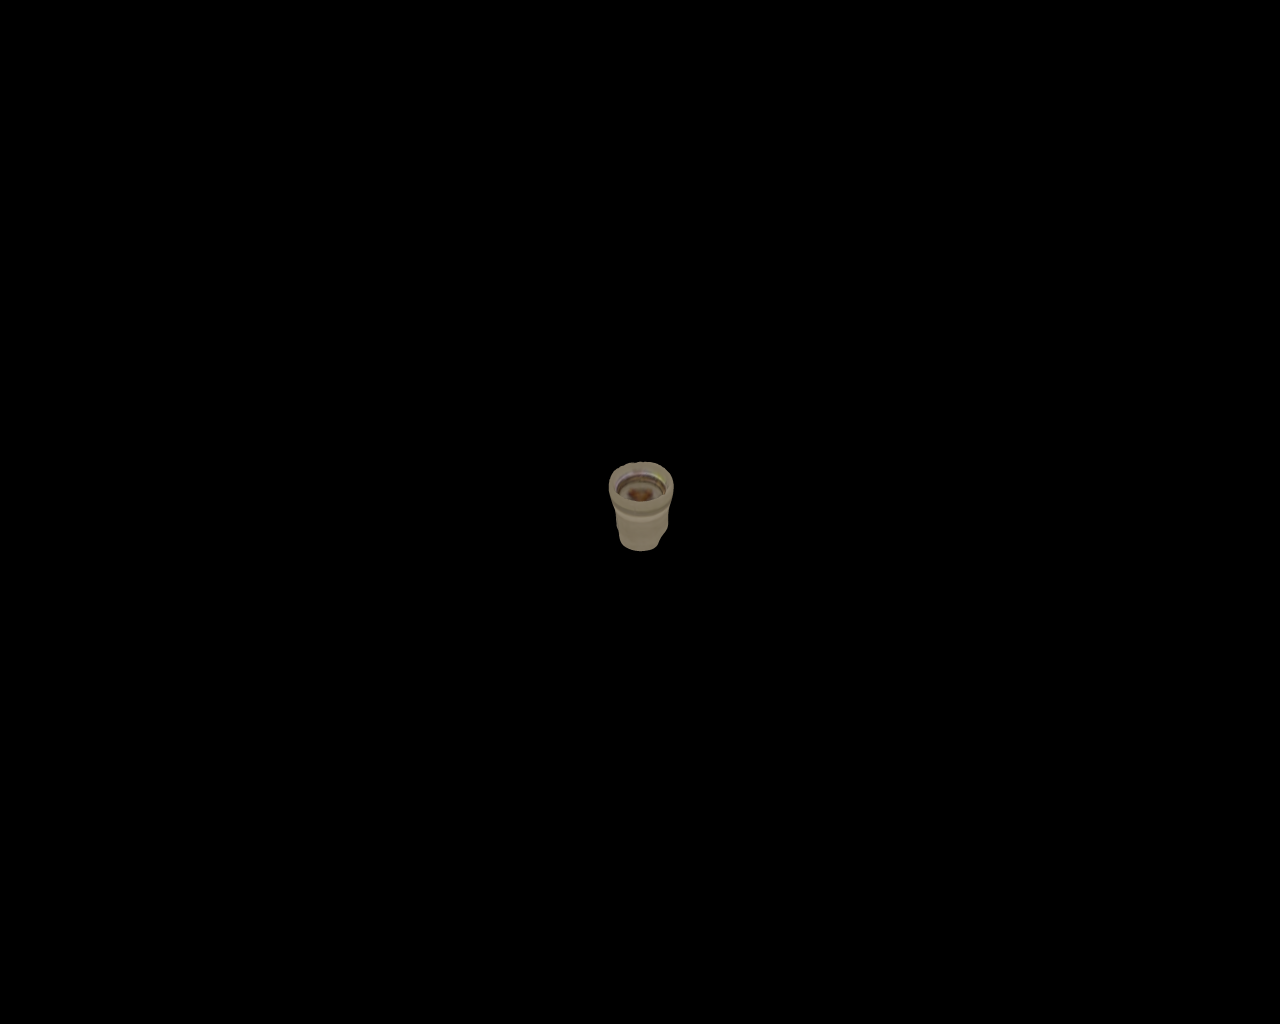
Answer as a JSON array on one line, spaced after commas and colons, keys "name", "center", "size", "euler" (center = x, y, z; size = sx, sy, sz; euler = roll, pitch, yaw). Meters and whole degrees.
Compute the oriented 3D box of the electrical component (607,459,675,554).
[{"name": "electrical component", "center": [0.001, -0.003, 0.650], "size": [0.040, 0.046, 0.040], "euler": [0, 43, 0]}]
